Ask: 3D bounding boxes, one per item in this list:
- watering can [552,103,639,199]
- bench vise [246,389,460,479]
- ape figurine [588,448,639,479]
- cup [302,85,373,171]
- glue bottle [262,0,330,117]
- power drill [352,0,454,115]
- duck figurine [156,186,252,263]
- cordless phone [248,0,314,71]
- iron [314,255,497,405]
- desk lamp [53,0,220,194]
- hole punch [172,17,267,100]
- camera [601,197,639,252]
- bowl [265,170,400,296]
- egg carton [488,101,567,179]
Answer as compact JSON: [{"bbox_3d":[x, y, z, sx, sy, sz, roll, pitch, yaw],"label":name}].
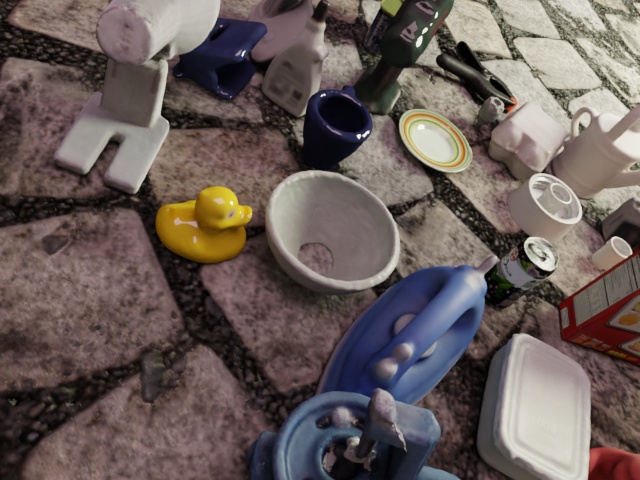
[{"bbox_3d":[0.497,-0.159,0.957,0.173,0.194,0.101,42,50,7],"label":"watering can"},{"bbox_3d":[0.060,0.182,0.484,0.208,0.219,0.121,9,54,-20],"label":"bench vise"},{"bbox_3d":[0.332,0.264,0.642,0.076,0.092,0.077,-22,68,-36],"label":"ape figurine"},{"bbox_3d":[0.015,-0.150,0.782,0.092,0.095,0.118,23,50,-10],"label":"cup"},{"bbox_3d":[-0.022,-0.253,0.786,0.078,0.173,0.037,36,49,2],"label":"glue bottle"},{"bbox_3d":[0.130,-0.304,0.873,0.075,0.208,0.230,30,49,-3],"label":"power drill"},{"bbox_3d":[-0.124,-0.026,0.632,0.105,0.086,0.077,11,53,-18],"label":"duck figurine"},{"bbox_3d":[-0.039,-0.350,0.839,0.094,0.185,0.147,5,55,-23],"label":"cordless phone"},{"bbox_3d":[0.096,0.107,0.606,0.118,0.141,0.259,45,50,10],"label":"iron"},{"bbox_3d":[-0.198,-0.197,0.634,0.118,0.213,0.203,20,51,-12],"label":"desk lamp"},{"bbox_3d":[-0.139,-0.266,0.793,0.101,0.091,0.109,29,49,-4],"label":"hole punch"},{"bbox_3d":[0.553,0.011,0.924,0.143,0.100,0.137,20,51,-12],"label":"camera"},{"bbox_3d":[0.006,0.002,0.682,0.168,0.074,0.167,13,52,-17],"label":"bowl"},{"bbox_3d":[0.354,-0.172,0.979,0.107,0.069,0.151,42,50,7],"label":"egg carton"}]
